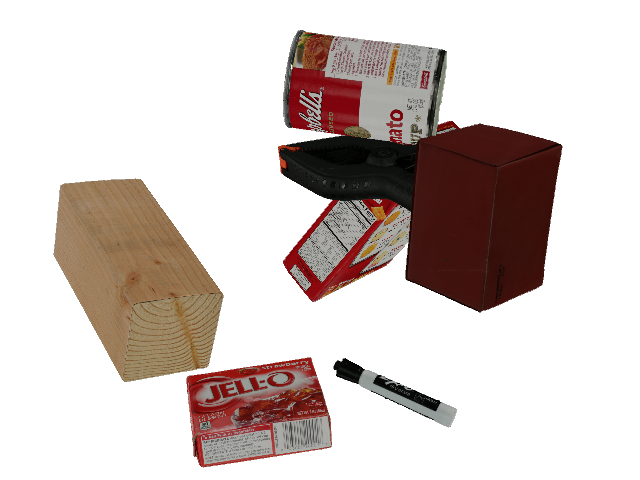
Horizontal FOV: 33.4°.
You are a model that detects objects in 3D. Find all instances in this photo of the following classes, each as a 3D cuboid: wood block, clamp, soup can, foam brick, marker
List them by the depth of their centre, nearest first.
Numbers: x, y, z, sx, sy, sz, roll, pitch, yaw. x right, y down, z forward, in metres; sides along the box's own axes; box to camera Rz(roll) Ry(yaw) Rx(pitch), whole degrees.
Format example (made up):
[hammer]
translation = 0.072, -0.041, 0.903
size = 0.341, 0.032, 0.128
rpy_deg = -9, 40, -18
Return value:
[foam brick]
translation = 0.080, -0.013, 0.530
size = 0.052, 0.078, 0.051
rpy_deg = -18, 31, -40
[soup can]
translation = 0.032, -0.104, 0.732
size = 0.102, 0.068, 0.068
rpy_deg = 9, 1, 8
[clamp]
translation = 0.066, -0.066, 0.949
size = 0.210, 0.036, 0.164
rpy_deg = 11, 34, 26
[marker]
translation = 0.067, 0.139, 0.986
size = 0.121, 0.020, 0.020
rpy_deg = 23, 7, 17
[wood block]
translation = -0.182, 0.031, 1.037
size = 0.090, 0.091, 0.206
rpy_deg = -6, 36, -31

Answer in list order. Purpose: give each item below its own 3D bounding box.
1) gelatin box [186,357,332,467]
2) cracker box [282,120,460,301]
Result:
[gelatin box]
translation = -0.042, 0.112, 0.708
size = 0.089, 0.030, 0.073
rpy_deg = -7, 24, -7
[cracker box]
translation = 0.071, -0.036, 1.250
size = 0.163, 0.072, 0.214
rpy_deg = -23, -22, -50
